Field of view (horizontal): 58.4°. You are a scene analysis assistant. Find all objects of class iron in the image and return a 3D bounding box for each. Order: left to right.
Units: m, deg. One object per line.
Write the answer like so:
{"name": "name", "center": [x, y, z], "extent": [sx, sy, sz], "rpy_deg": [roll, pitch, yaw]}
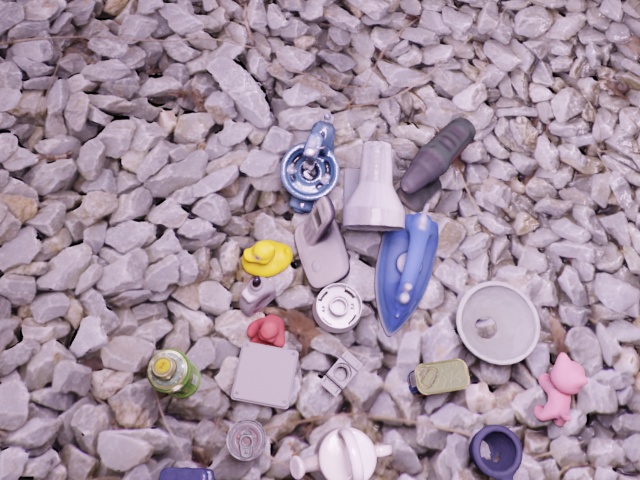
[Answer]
{"name": "iron", "center": [0.176, 0.056, 1.135], "extent": [0.118, 0.141, 0.258], "rpy_deg": [14, 70, 0]}

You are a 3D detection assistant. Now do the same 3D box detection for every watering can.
{"name": "watering can", "center": [0.039, 0.378, 0.983], "extent": [0.173, 0.194, 0.101], "rpy_deg": [-29, 76, -14]}

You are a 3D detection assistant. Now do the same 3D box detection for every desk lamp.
{"name": "desk lamp", "center": [0.100, -0.090, 1.141], "extent": [0.118, 0.213, 0.203], "rpy_deg": [3, 71, -4]}

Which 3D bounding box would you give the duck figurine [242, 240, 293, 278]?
{"name": "duck figurine", "center": [-0.106, 0.029, 1.149], "extent": [0.104, 0.086, 0.077], "rpy_deg": [-9, 72, -8]}

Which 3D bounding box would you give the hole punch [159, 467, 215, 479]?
{"name": "hole punch", "center": [-0.238, 0.451, 0.988], "extent": [0.101, 0.091, 0.108], "rpy_deg": [2, 71, -4]}

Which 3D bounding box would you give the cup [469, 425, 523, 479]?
{"name": "cup", "center": [0.317, 0.401, 1.052], "extent": [0.092, 0.095, 0.117], "rpy_deg": [-16, 73, -10]}

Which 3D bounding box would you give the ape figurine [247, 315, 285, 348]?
{"name": "ape figurine", "center": [-0.098, 0.176, 1.095], "extent": [0.077, 0.092, 0.076], "rpy_deg": [41, 73, 9]}

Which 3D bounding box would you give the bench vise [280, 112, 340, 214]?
{"name": "bench vise", "center": [-0.020, -0.181, 1.158], "extent": [0.121, 0.220, 0.207], "rpy_deg": [0, 71, -5]}

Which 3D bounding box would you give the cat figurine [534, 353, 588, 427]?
{"name": "cat figurine", "center": [0.467, 0.286, 1.093], "extent": [0.067, 0.118, 0.128], "rpy_deg": [13, 70, 0]}

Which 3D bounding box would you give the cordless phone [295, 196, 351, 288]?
{"name": "cordless phone", "center": [0.010, 0.004, 1.115], "extent": [0.094, 0.185, 0.147], "rpy_deg": [-18, 73, -11]}

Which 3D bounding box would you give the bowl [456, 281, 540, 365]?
{"name": "bowl", "center": [0.346, 0.170, 1.146], "extent": [0.167, 0.075, 0.167], "rpy_deg": [2, 71, -4]}

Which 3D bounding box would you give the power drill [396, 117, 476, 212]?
{"name": "power drill", "center": [0.223, -0.141, 1.172], "extent": [0.075, 0.208, 0.230], "rpy_deg": [39, 72, 9]}

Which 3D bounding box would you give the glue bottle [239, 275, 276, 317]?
{"name": "glue bottle", "center": [-0.118, 0.097, 1.078], "extent": [0.078, 0.173, 0.037], "rpy_deg": [-42, 79, -16]}
